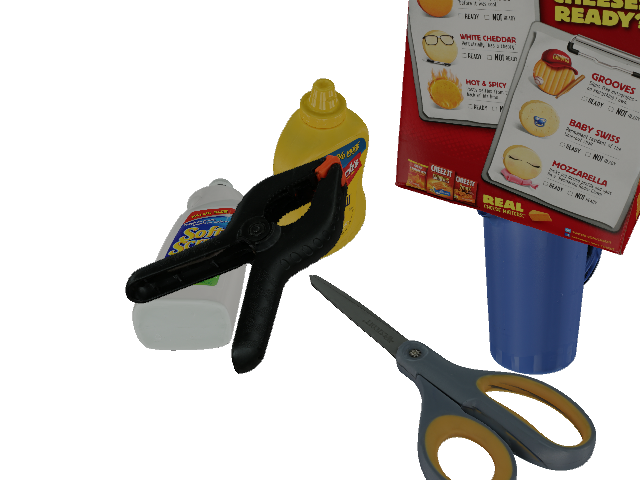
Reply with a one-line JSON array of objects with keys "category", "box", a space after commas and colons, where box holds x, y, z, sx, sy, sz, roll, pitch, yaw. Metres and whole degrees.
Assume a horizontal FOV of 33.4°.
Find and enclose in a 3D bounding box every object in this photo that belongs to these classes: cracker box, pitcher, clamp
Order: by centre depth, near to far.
[{"category": "cracker box", "box": [0.139, -0.111, 0.672, 0.164, 0.214, 0.072, 19, 44, 19]}, {"category": "clamp", "box": [-0.050, 0.004, 0.727, 0.120, 0.171, 0.039, 23, -32, 25]}, {"category": "pitcher", "box": [0.274, 0.035, 1.319, 0.149, 0.243, 0.145, 3, 24, 15]}]

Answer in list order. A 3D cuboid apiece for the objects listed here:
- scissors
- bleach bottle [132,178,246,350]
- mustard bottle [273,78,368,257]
[{"category": "scissors", "box": [0.045, 0.078, 0.567, 0.202, 0.016, 0.096, 22, 45, 32]}, {"category": "bleach bottle", "box": [-0.129, 0.012, 1.147, 0.102, 0.068, 0.250, -1, 36, 3]}, {"category": "mustard bottle", "box": [0.001, -0.069, 0.979, 0.096, 0.192, 0.058, -29, 54, -25]}]
